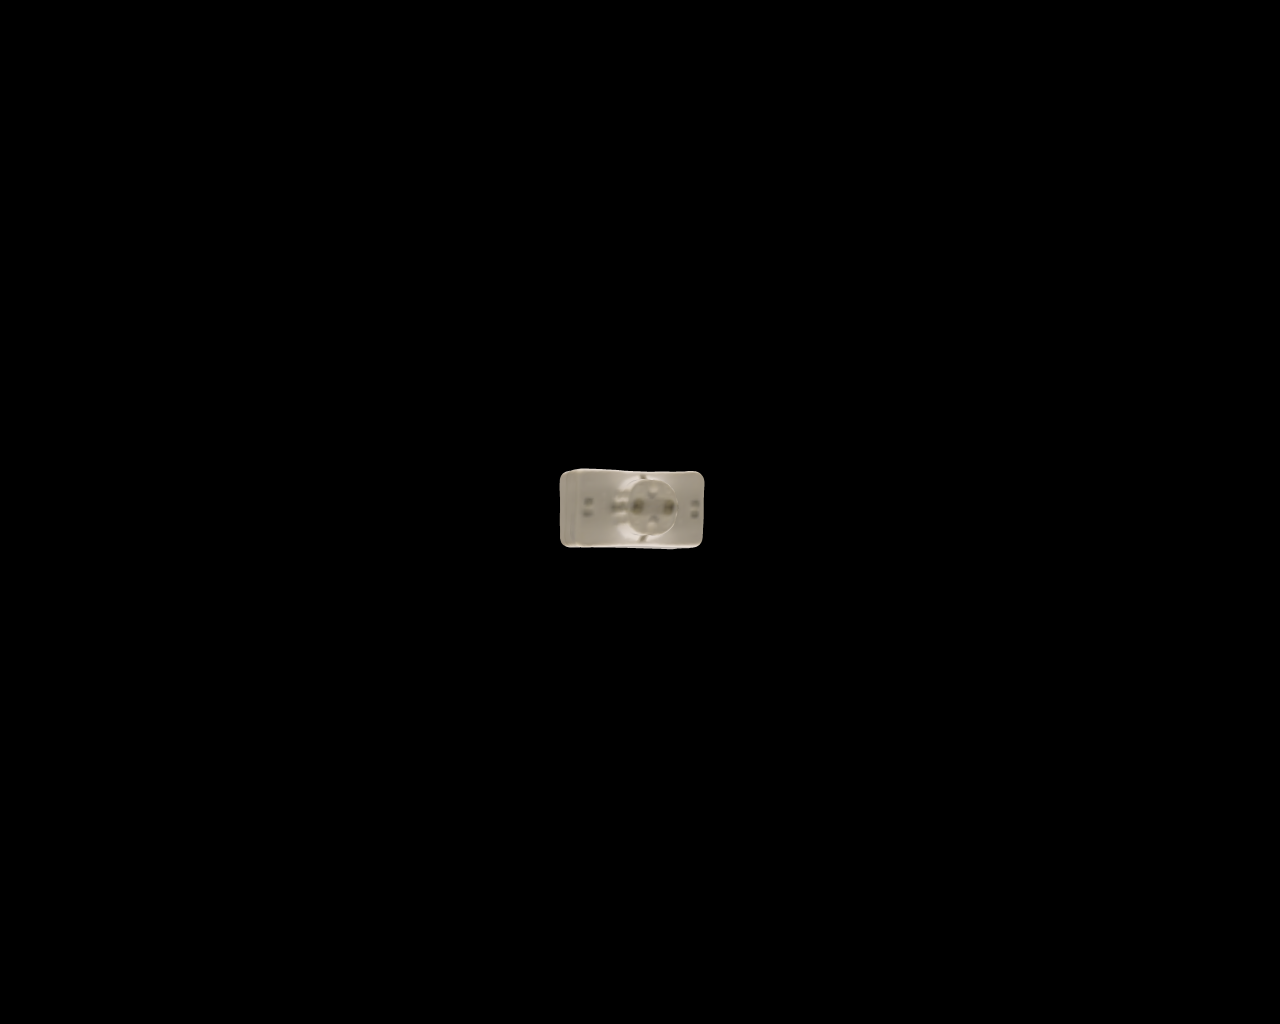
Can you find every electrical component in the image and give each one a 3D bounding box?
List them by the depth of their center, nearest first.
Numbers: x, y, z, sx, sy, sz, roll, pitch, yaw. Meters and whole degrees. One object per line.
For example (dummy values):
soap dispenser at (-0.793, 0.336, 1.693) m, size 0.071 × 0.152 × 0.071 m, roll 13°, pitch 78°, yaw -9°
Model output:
electrical component at (0.001, -0.003, 0.650) m, size 0.083 × 0.047 × 0.075 m, roll 1°, pitch -3°, yaw -20°
